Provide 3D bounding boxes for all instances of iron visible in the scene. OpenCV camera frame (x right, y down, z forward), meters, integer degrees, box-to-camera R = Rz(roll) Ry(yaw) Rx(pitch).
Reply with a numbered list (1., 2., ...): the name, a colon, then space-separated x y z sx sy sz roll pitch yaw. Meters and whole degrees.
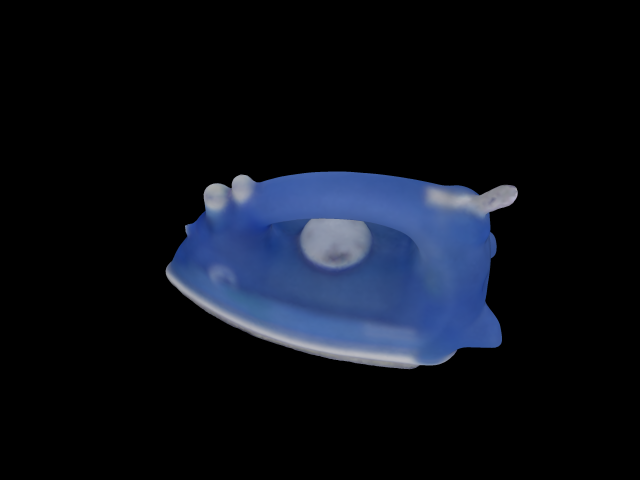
1. iron: 0.004 0.001 0.400 0.258 0.141 0.118 5 53 4
